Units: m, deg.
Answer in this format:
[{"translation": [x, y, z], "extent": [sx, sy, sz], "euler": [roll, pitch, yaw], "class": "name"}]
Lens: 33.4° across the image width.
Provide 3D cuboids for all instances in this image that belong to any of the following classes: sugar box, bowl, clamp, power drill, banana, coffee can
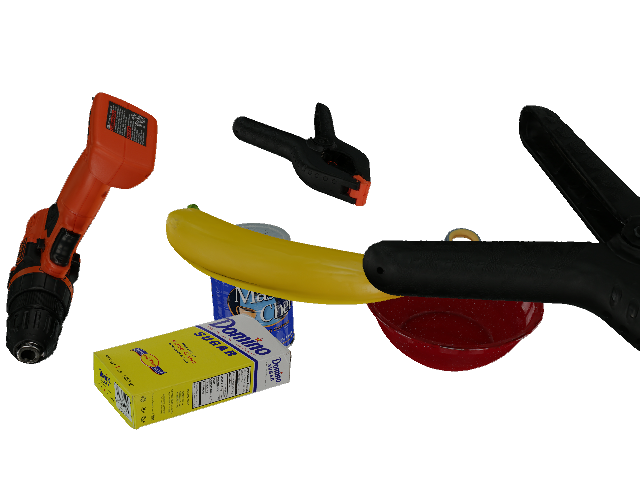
[{"translation": [-0.127, 0.126, 1.065], "extent": [0.175, 0.048, 0.093], "euler": [-16, 32, -31], "class": "sugar box"}, {"translation": [0.116, 0.068, 0.963], "extent": [0.162, 0.055, 0.162], "euler": [3, 33, -2], "class": "bowl"}, {"translation": [-0.013, -0.091, 1.110], "extent": [0.120, 0.039, 0.172], "euler": [-13, 39, -22], "class": "clamp"}, {"translation": [0.135, 0.013, 0.487], "extent": [0.210, 0.036, 0.164], "euler": [31, 49, 31], "class": "clamp"}, {"translation": [-0.199, -0.013, 0.866], "extent": [0.057, 0.188, 0.184], "euler": [25, 28, -24], "class": "power drill"}, {"translation": [-0.035, 0.007, 0.696], "extent": [0.198, 0.037, 0.069], "euler": [19, 36, 32], "class": "banana"}, {"translation": [-0.086, 0.062, 1.335], "extent": [0.103, 0.140, 0.103], "euler": [-2, 25, 1], "class": "coffee can"}]

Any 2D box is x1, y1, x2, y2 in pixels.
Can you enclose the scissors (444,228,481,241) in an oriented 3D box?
[{"translation": [0.138, 0.027, 1.217], "extent": [0.201, 0.016, 0.096], "euler": [-11, 41, -33], "class": "scissors"}]
